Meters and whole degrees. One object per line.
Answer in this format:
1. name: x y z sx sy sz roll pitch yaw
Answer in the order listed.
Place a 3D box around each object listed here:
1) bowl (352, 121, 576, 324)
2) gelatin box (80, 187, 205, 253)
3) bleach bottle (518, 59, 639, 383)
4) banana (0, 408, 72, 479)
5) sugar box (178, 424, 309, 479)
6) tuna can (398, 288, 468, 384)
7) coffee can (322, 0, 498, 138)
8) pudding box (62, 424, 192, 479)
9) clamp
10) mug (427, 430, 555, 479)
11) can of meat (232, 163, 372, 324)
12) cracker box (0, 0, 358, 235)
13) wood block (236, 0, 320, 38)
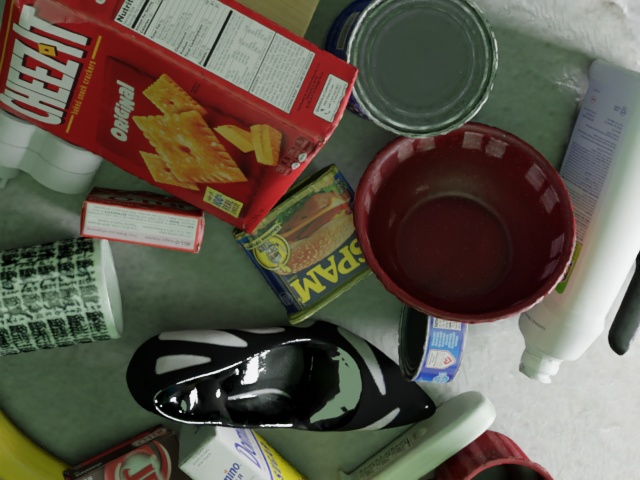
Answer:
1. bowl: 0.103 -0.006 0.790 0.162 0.055 0.162 1 66 -2
2. gelatin box: -0.132 -0.017 0.802 0.089 0.073 0.030 8 100 -8
3. bleach bottle: 0.211 -0.008 0.837 0.068 0.102 0.251 15 105 -17
4. banana: -0.247 0.144 0.839 0.069 0.037 0.198 -28 103 -1
5. sugar box: -0.034 0.204 0.845 0.048 0.093 0.176 -43 102 2
6. tuna can: 0.088 0.069 0.836 0.033 0.086 0.086 6 100 -9
7. coffee can: 0.059 -0.130 0.767 0.102 0.140 0.103 -1 101 -6
8. pudding box: -0.142 0.216 0.850 0.089 0.039 0.113 -24 105 -23
9. clamp: 0.279 0.013 0.871 0.120 0.039 0.171 -18 99 -8
10. mug: 0.128 0.207 0.868 0.117 0.081 0.093 -8 101 -5
11. can of meat: -0.005 0.001 0.829 0.102 0.057 0.084 -34 100 1
12. cracker box: -0.105 -0.101 0.713 0.213 0.164 0.072 27 62 -11
13. wood block: -0.111 -0.186 0.742 0.206 0.090 0.090 28 64 -15
